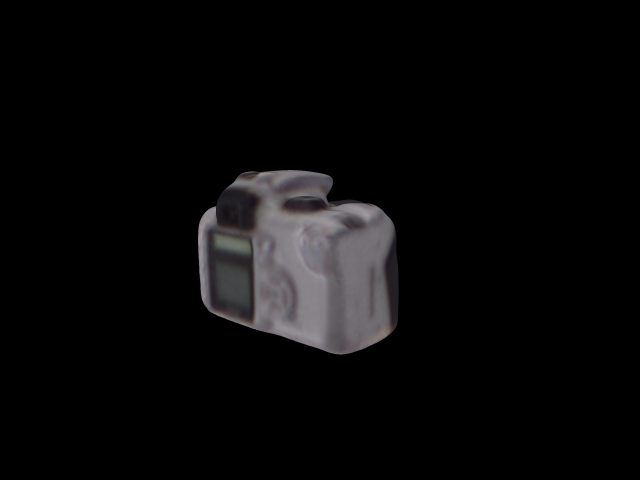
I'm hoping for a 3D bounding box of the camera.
[{"bbox_3d":[0.004,0.001,0.400,0.142,0.101,0.137,10,15,42],"label":"camera"}]
